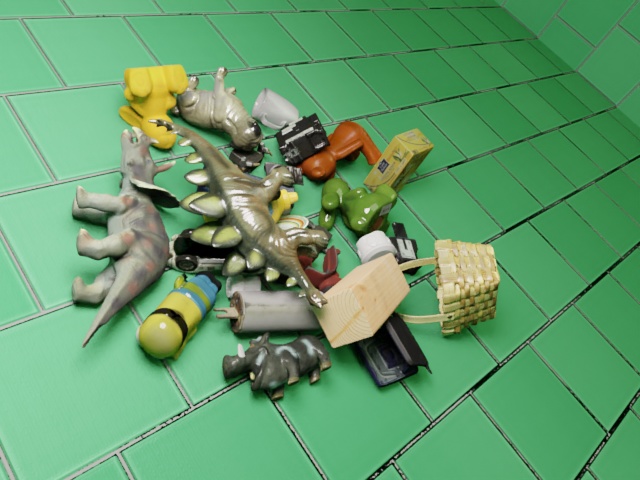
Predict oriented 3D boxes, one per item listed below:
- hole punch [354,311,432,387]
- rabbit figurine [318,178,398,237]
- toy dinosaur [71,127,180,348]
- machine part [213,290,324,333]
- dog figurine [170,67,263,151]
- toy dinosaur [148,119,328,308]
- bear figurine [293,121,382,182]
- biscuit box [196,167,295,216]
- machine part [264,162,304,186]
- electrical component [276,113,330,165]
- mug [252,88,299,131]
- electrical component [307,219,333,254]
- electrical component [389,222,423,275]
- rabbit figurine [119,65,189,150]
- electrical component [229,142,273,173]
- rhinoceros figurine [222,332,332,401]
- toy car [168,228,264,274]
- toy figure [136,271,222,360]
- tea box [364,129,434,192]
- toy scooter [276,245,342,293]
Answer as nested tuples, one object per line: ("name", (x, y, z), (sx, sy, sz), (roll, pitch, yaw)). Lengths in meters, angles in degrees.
("hole punch", (0.138, 0.213, 1.030), (0.115, 0.092, 0.142), (20, 33, -58))
("rabbit figurine", (0.063, -0.074, 1.228), (0.170, 0.121, 0.159), (36, 49, 29))
("toy dinosaur", (-0.326, -0.001, 0.933), (0.192, 0.131, 0.405), (1, 58, -27))
("machine part", (-0.074, 0.129, 0.979), (0.243, 0.079, 0.079), (2, 52, -27))
("dog figurine", (-0.233, -0.266, 1.208), (0.190, 0.172, 0.121), (66, 9, 22))
("toy dinosaur", (-0.139, -0.061, 0.961), (0.198, 0.105, 0.472), (-24, 68, -31))
("bear figurine", (0.040, -0.194, 1.310), (0.196, 0.120, 0.131), (-51, 130, -21))
("biscuit box", (-0.157, -0.102, 1.144), (0.203, 0.059, 0.063), (16, 48, -17))
("machine part", (-0.078, -0.150, 1.204), (0.084, 0.039, 0.139), (13, 7, -25))
("electrical component", (-0.042, -0.243, 1.275), (0.134, 0.115, 0.058), (-101, 166, -58))
("mug", (-0.106, -0.314, 1.343), (0.107, 0.080, 0.110), (20, 40, -25))
("electrical component", (-0.002, -0.004, 1.171), (0.094, 0.021, 0.063), (37, 44, 5))
("electrical component", (0.182, 0.019, 1.233), (0.075, 0.047, 0.119), (4, 51, -26))
("rabbit figurine", (-0.359, -0.276, 1.134), (0.163, 0.173, 0.122), (6, 25, 41))
("electrical component", (-0.160, -0.192, 1.231), (0.078, 0.045, 0.102), (41, 45, 7))
("rhinoceros figurine", (-0.071, 0.206, 0.917), (0.190, 0.073, 0.112), (-6, 57, -33))
("toy car", (-0.185, 0.024, 1.003), (0.202, 0.056, 0.073), (2, 55, -4))
("toy figure", (-0.232, 0.117, 0.894), (0.082, 0.089, 0.180), (31, 46, 8))
("tea box", (0.193, -0.185, 1.329), (0.098, 0.169, 0.068), (-26, 68, -43))
("toy scooter", (-0.015, 0.047, 1.084), (0.184, 0.075, 0.135), (27, 44, -9))
